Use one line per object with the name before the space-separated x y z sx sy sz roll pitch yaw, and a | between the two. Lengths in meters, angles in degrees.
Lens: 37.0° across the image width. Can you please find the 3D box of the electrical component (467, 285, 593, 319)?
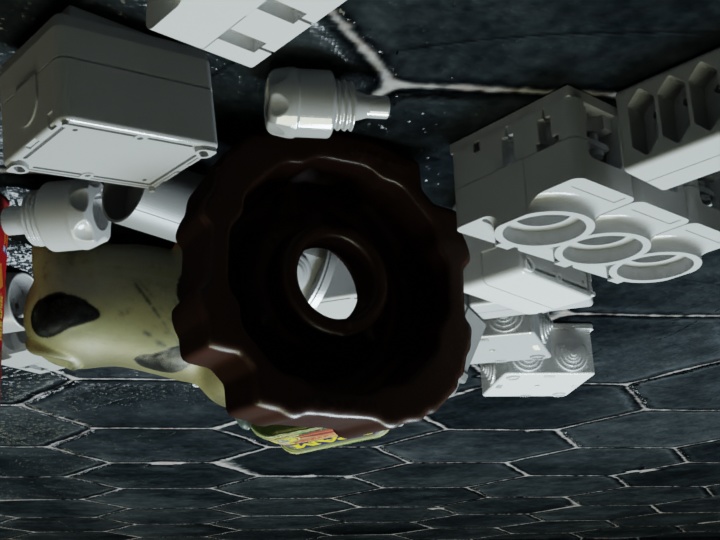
electrical component | 0.126 0.009 0.781 0.083 0.047 0.076 -8 160 18

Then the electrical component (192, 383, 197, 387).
electrical component | -0.114 0.056 0.872 0.096 0.061 0.061 -6 160 13

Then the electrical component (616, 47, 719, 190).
electrical component | 0.189 -0.074 0.553 0.076 0.047 0.083 17 153 -41

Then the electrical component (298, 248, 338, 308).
electrical component | -0.050 -0.011 0.665 0.051 0.080 0.080 16 154 -28

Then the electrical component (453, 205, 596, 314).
electrical component | 0.108 -0.010 0.704 0.061 0.061 0.096 -19 154 40

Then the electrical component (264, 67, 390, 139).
electrical component | -0.016 -0.082 0.535 0.061 0.035 0.035 1 160 -12

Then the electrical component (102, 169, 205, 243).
electrical component | -0.106 -0.038 0.637 0.043 0.043 0.081 -19 154 39

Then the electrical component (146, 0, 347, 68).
electrical component | -0.040 -0.122 0.400 0.056 0.050 0.089 15 155 -38

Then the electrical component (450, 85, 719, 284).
electrical component | 0.137 -0.040 0.622 0.150 0.061 0.089 15 155 -38

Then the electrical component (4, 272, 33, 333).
electrical component | -0.289 0.022 0.791 0.077 0.043 0.079 -8 159 17

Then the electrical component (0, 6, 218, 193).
electrical component | -0.113 -0.079 0.509 0.096 0.061 0.062 6 160 -42

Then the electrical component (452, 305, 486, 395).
electrical component | 0.025 0.041 0.782 0.113 0.057 0.078 19 170 27

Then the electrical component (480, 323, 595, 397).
electrical component | 0.160 0.084 0.987 0.100 0.048 0.099 1 160 -8

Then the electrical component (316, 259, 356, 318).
electrical component | 0.000 0.000 0.724 0.096 0.061 0.062 -9 159 20

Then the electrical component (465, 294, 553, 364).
electrical component | 0.106 0.043 0.871 0.100 0.048 0.100 -6 160 18

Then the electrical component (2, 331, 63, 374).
electrical component | -0.247 0.047 0.852 0.089 0.050 0.056 -14 157 31

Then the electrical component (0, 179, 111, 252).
electrical component | -0.185 -0.032 0.649 0.062 0.043 0.043 -5 160 12
